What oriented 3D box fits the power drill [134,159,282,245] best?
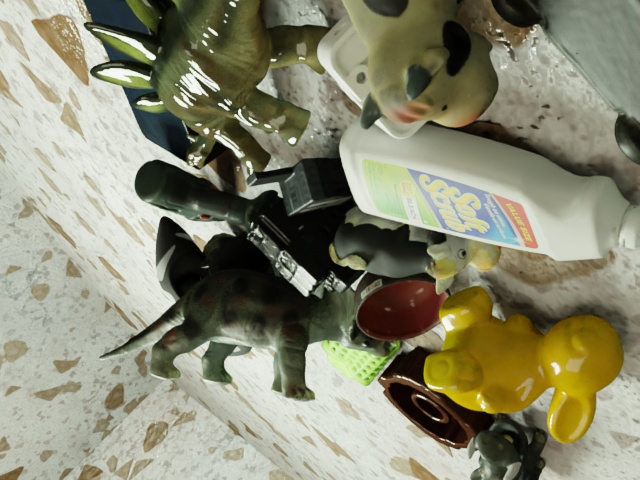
[{"bbox_3d":[-0.128,-0.047,0.757,0.208,0.086,0.232,24,180,28],"label":"power drill"}]

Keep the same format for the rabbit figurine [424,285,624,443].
[{"bbox_3d":[0.214,0.128,0.533,0.173,0.122,0.162,-24,113,42],"label":"rabbit figurine"}]

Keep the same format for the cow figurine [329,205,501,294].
[{"bbox_3d":[0.090,0.006,0.545,0.168,0.098,0.068,17,136,43],"label":"cow figurine"}]

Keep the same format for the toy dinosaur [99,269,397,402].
[{"bbox_3d":[-0.097,0.104,0.718,0.405,0.192,0.131,8,163,7],"label":"toy dinosaur"}]

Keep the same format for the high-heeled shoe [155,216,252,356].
[{"bbox_3d":[-0.187,0.075,0.866,0.145,0.086,0.248,-2,114,53],"label":"high-heeled shoe"}]

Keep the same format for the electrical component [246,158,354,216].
[{"bbox_3d":[-0.014,-0.057,0.576,0.075,0.119,0.047,-24,81,60],"label":"electrical component"}]

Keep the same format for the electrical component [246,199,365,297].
[{"bbox_3d":[-0.001,-0.002,0.639,0.134,0.115,0.058,42,153,8],"label":"electrical component"}]

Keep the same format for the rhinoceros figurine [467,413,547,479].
[{"bbox_3d":[0.246,0.296,0.720,0.073,0.112,0.190,25,155,39],"label":"rhinoceros figurine"}]

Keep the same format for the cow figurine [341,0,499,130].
[{"bbox_3d":[0.049,-0.158,0.340,0.194,0.127,0.085,54,155,-12],"label":"cow figurine"}]

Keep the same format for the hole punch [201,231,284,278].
[{"bbox_3d":[-0.104,0.051,0.835,0.092,0.142,0.116,42,-157,-43],"label":"hole punch"}]

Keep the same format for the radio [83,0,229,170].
[{"bbox_3d":[-0.194,-0.209,0.670,0.131,0.073,0.229,29,148,29],"label":"radio"}]

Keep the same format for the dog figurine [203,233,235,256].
[{"bbox_3d":[-0.118,0.072,0.908,0.172,0.121,0.190,-16,112,54],"label":"dog figurine"}]

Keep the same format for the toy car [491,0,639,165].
[{"bbox_3d":[0.174,-0.117,0.303,0.201,0.056,0.073,48,159,-2],"label":"toy car"}]

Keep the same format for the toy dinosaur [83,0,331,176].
[{"bbox_3d":[-0.094,-0.160,0.469,0.198,0.105,0.471,18,160,-16],"label":"toy dinosaur"}]

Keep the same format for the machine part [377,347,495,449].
[{"bbox_3d":[0.172,0.239,0.802,0.179,0.056,0.179,33,152,20],"label":"machine part"}]
